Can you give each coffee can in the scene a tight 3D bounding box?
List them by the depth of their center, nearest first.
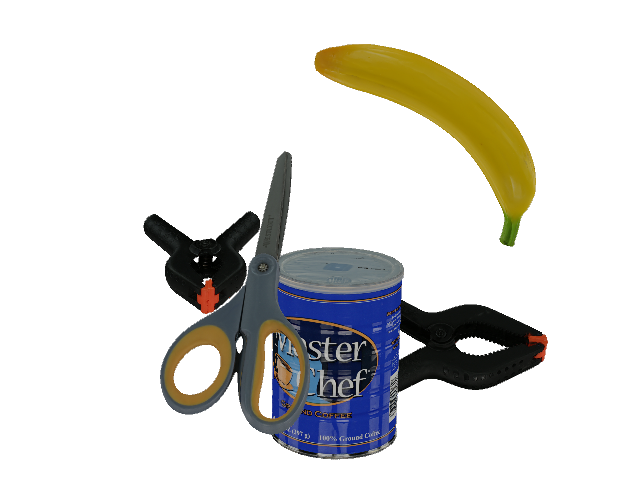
[{"bbox_3d":[0.012,0.086,0.842,0.103,0.140,0.103,1,15,0],"label":"coffee can"}]

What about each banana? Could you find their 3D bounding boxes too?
[{"bbox_3d":[0.087,-0.084,0.754,0.198,0.070,0.037,43,8,-1],"label":"banana"}]

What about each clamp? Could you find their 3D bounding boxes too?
[{"bbox_3d":[0.109,0.108,1.020,0.210,0.164,0.036,6,-43,8],"label":"clamp"},{"bbox_3d":[-0.106,0.014,1.064,0.120,0.039,0.171,-12,33,-12],"label":"clamp"}]

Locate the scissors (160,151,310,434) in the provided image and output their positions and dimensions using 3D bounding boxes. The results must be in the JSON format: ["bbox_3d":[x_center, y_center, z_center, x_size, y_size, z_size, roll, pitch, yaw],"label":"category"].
[{"bbox_3d":[-0.053,0.028,0.653,0.096,0.202,0.016,-9,-37,-1],"label":"scissors"}]
